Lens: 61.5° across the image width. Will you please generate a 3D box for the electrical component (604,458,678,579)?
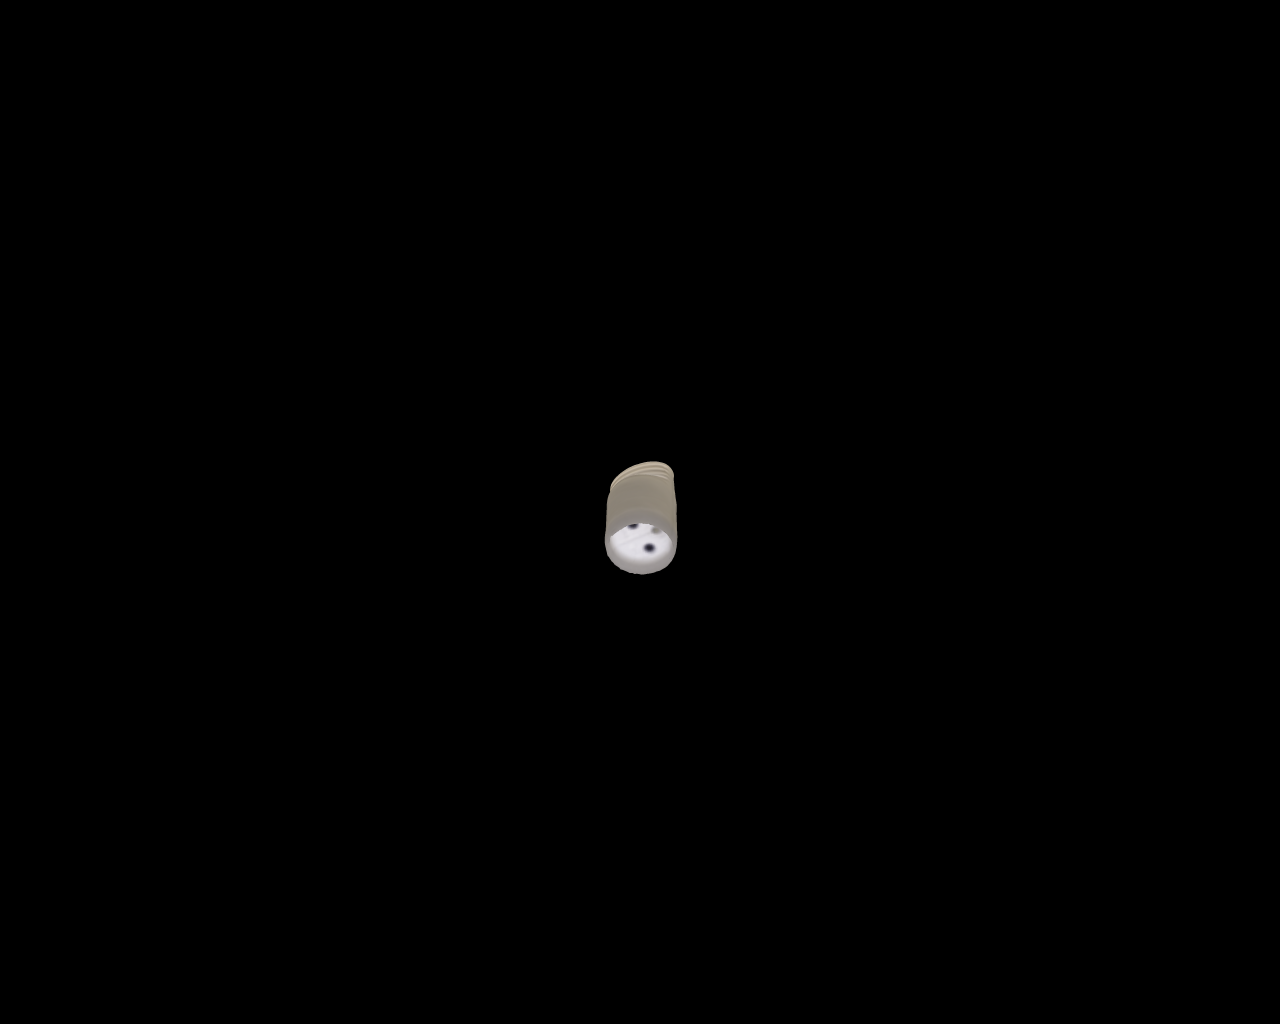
[{"bbox_3d":[0.001,-0.003,0.650,0.043,0.043,0.081,0,39,0],"label":"electrical component"}]
